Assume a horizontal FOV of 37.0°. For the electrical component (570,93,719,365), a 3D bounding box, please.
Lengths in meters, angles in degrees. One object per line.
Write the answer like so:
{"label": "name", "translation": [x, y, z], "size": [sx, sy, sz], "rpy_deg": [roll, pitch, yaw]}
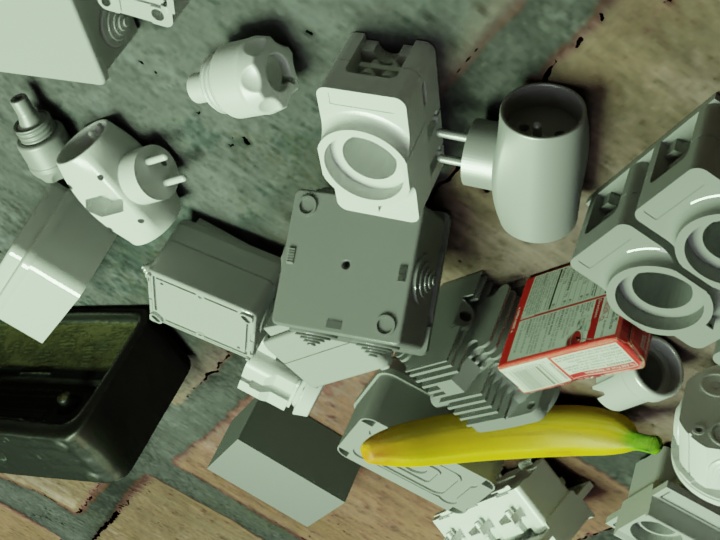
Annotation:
{"label": "electrical component", "translation": [0.217, 0.008, 0.558], "size": [0.186, 0.060, 0.105], "rpy_deg": [32, 144, -9]}

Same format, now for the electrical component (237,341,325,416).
{"label": "electrical component", "translation": [-0.052, 0.074, 0.806], "size": [0.057, 0.058, 0.078], "rpy_deg": [28, 144, 2]}

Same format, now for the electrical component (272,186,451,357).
{"label": "electrical component", "translation": [0.000, 0.000, 0.646], "size": [0.100, 0.099, 0.048], "rpy_deg": [9, 175, 23]}

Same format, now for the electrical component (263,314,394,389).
{"label": "electrical component", "translation": [-0.012, 0.031, 0.723], "size": [0.061, 0.061, 0.096], "rpy_deg": [43, 141, -23]}

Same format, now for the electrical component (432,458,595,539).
{"label": "electrical component", "translation": [0.116, 0.195, 0.848], "size": [0.063, 0.079, 0.121], "rpy_deg": [52, 141, 1]}

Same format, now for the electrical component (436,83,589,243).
{"label": "electrical component", "translation": [0.078, -0.059, 0.572], "size": [0.079, 0.043, 0.077], "rpy_deg": [13, 142, 18]}

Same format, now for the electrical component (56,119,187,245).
{"label": "electrical component", "translation": [-0.146, -0.060, 0.706], "size": [0.079, 0.043, 0.077], "rpy_deg": [-10, 131, 39]}

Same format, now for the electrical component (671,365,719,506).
{"label": "electrical component", "translation": [0.229, 0.100, 0.649], "size": [0.080, 0.080, 0.051], "rpy_deg": [7, 134, 24]}

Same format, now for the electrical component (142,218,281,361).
{"label": "electrical component", "translation": [-0.105, 0.008, 0.752], "size": [0.096, 0.061, 0.061], "rpy_deg": [22, 146, 7]}

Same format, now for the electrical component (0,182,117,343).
{"label": "electrical component", "translation": [-0.231, -0.005, 0.797], "size": [0.057, 0.078, 0.113], "rpy_deg": [33, 144, -15]}

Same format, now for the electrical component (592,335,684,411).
{"label": "electrical component", "translation": [0.173, 0.066, 0.676], "size": [0.040, 0.040, 0.046], "rpy_deg": [33, 149, -10]}

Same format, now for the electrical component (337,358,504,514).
{"label": "electrical component", "translation": [0.050, 0.125, 0.808], "size": [0.113, 0.057, 0.078], "rpy_deg": [28, 145, -3]}

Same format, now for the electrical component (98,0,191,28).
{"label": "electrical component", "translation": [-0.101, -0.158, 0.540], "size": [0.081, 0.063, 0.042], "rpy_deg": [17, 144, 11]}

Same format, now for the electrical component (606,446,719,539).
{"label": "electrical component", "translation": [0.247, 0.179, 0.750], "size": [0.121, 0.063, 0.078], "rpy_deg": [29, 144, -4]}

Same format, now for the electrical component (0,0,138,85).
{"label": "electrical component", "translation": [-0.181, -0.157, 0.602], "size": [0.100, 0.048, 0.099], "rpy_deg": [11, 141, 20]}

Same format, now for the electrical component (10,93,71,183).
{"label": "electrical component", "translation": [-0.214, -0.090, 0.718], "size": [0.035, 0.035, 0.061], "rpy_deg": [4, 137, 27]}

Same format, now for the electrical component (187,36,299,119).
{"label": "electrical component", "translation": [-0.069, -0.106, 0.603], "size": [0.062, 0.043, 0.043], "rpy_deg": [-3, 135, 36]}

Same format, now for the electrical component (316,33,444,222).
{"label": "electrical component", "translation": [0.012, -0.073, 0.584], "size": [0.050, 0.055, 0.089], "rpy_deg": [12, 142, 19]}
